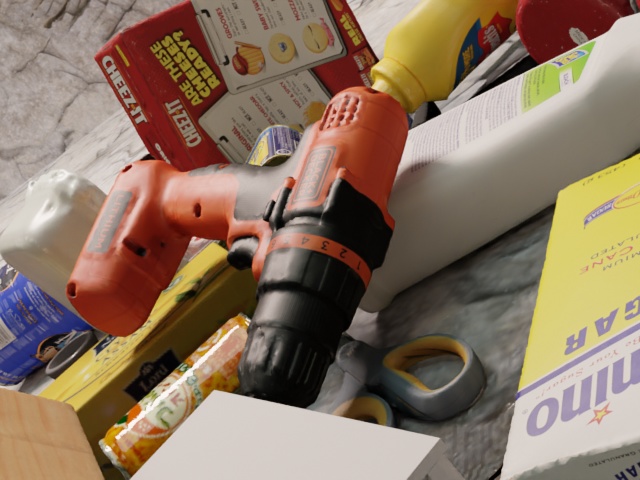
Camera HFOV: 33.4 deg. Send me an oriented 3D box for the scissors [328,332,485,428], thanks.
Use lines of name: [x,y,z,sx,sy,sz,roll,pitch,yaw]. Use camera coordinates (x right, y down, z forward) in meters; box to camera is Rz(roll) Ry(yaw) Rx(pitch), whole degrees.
scissors: [0.009,0.075,0.543,0.096,0.016,0.202,-46,18,-21]

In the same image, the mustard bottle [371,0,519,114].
mustard bottle: [0.101,-0.151,0.726,0.191,0.058,0.096,-44,-13,-9]

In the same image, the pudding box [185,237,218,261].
pudding box: [-0.099,0.016,0.887,0.090,0.039,0.114,-44,18,-18]

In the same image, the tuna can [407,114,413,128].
tuna can: [0.038,-0.068,0.823,0.086,0.033,0.086,-36,17,12]

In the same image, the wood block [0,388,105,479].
wood block: [-0.123,0.128,0.372,0.090,0.090,0.206,-68,26,7]

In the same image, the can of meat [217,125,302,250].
can of meat: [-0.035,-0.026,0.776,0.102,0.057,0.084,-60,16,18]

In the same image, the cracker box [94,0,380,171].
cracker box: [-0.055,-0.133,0.894,0.213,0.164,0.072,-34,9,-32]

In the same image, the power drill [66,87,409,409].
power drill: [-0.049,0.010,0.567,0.188,0.057,0.184,-6,51,38]

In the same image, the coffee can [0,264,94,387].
coffee can: [-0.268,0.062,1.019,0.140,0.102,0.102,-34,17,18]

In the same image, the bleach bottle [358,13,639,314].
bleach bottle: [0.116,-0.054,0.573,0.251,0.068,0.102,-28,24,25]

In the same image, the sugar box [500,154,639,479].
sugar box: [0.124,0.024,0.380,0.093,0.048,0.176,-28,19,33]

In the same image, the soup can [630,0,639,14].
soup can: [0.226,-0.147,0.570,0.068,0.068,0.102,-47,19,-24]

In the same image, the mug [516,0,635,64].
mug: [0.171,-0.143,0.662,0.081,0.093,0.117,-53,-10,-26]

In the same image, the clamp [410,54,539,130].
clamp: [0.086,-0.068,0.717,0.120,0.039,0.171,-29,18,43]
